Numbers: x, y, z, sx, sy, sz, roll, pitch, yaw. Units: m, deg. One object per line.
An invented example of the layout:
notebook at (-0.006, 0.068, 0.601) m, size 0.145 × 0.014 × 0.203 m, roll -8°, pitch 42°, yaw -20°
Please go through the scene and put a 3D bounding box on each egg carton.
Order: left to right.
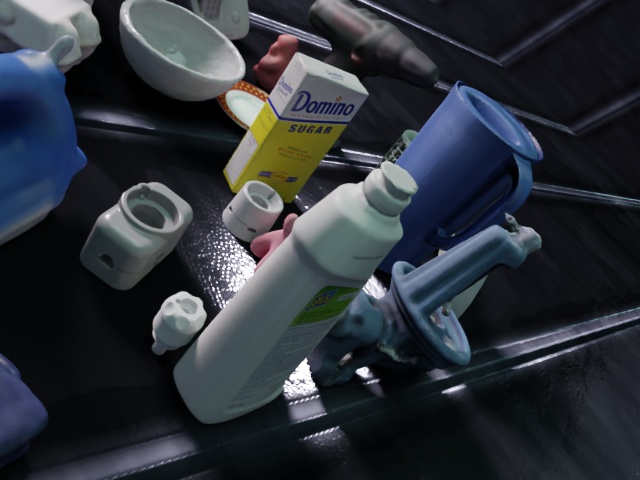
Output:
egg carton at (-0.321, -0.244, 0.620) m, size 0.150 × 0.069 × 0.107 m, roll 31°, pitch 34°, yaw -14°

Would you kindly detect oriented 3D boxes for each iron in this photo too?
iron at (-0.265, -0.063, 0.393) m, size 0.119 × 0.141 × 0.258 m, roll 37°, pitch 33°, yaw -4°

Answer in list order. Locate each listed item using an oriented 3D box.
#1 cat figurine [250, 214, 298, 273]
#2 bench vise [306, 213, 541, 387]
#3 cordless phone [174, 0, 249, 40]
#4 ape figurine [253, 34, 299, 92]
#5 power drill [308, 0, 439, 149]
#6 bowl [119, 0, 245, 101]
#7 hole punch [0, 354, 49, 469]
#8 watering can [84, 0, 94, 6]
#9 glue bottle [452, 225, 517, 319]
cat figurine at (0.006, 0.002, 0.613) m, size 0.128 × 0.117 × 0.067 m, roll 15°, pitch 40°, yaw -34°
bench vise at (0.097, 0.064, 0.538) m, size 0.208 × 0.219 × 0.121 m, roll -8°, pitch 55°, yaw -49°
cordless phone at (-0.141, -0.405, 0.887) m, size 0.094 × 0.185 × 0.148 m, roll 43°, pitch 33°, yaw 5°
ape figurine at (-0.065, -0.285, 0.908) m, size 0.076 × 0.092 × 0.078 m, roll 50°, pitch 34°, yaw 15°
power drill at (0.044, -0.243, 0.861) m, size 0.229 × 0.208 × 0.076 m, roll 51°, pitch 34°, yaw 17°
bowl at (-0.185, -0.232, 0.739) m, size 0.168 × 0.074 × 0.167 m, roll 27°, pitch 35°, yaw -20°
hole punch at (-0.214, 0.088, 0.312) m, size 0.108 × 0.091 × 0.101 m, roll 42°, pitch 33°, yaw 3°
watering can at (-0.297, -0.387, 0.698) m, size 0.101 × 0.193 × 0.172 m, roll 8°, pitch 45°, yaw -40°
glue bottle at (0.169, 0.041, 0.682) m, size 0.037 × 0.173 × 0.078 m, roll 20°, pitch 37°, yaw -28°
